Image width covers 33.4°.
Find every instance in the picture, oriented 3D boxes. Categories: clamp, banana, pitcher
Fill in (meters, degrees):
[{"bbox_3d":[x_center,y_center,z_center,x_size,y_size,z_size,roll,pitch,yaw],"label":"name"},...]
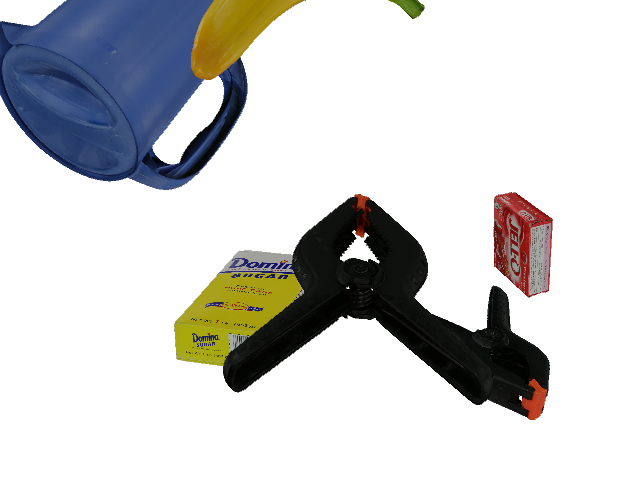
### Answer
[{"bbox_3d":[0.149,0.089,0.919,0.120,0.039,0.172,-18,38,-26],"label":"clamp"},{"bbox_3d":[-0.012,-0.161,0.698,0.197,0.069,0.037,-24,-9,-33],"label":"banana"},{"bbox_3d":[-0.133,-0.165,0.880,0.145,0.149,0.242,16,52,27],"label":"pitcher"},{"bbox_3d":[0.036,0.037,0.720,0.164,0.036,0.210,8,35,6],"label":"clamp"}]

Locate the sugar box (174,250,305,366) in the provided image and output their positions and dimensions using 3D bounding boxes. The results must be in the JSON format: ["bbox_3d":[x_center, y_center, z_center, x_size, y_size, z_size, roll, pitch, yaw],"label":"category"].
[{"bbox_3d":[-0.065,0.063,1.034,0.093,0.048,0.176,6,26,14],"label":"sugar box"}]

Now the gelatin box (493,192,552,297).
[{"bbox_3d":[0.211,0.003,1.124,0.030,0.089,0.073,-14,30,-16],"label":"gelatin box"}]
